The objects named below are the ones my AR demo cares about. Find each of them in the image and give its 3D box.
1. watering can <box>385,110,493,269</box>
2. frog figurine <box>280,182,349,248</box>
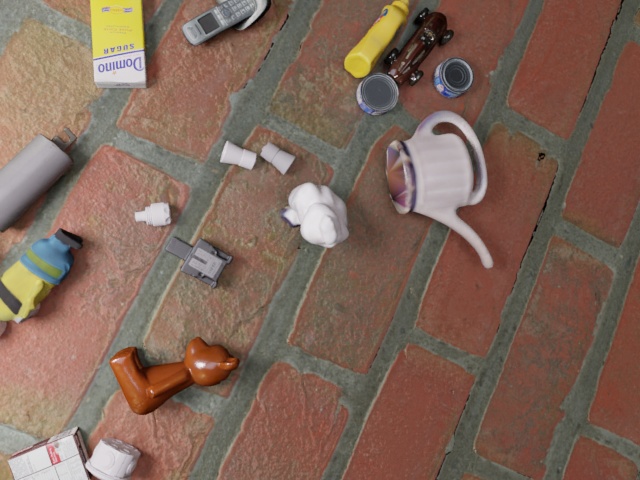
[{"bbox_3d":[0.255,-0.099,1.078,0.225,0.103,0.348,-8,87,-14],"label":"watering can"},{"bbox_3d":[0.003,-0.049,0.982,0.124,0.159,0.137,-35,96,-15],"label":"frog figurine"}]
